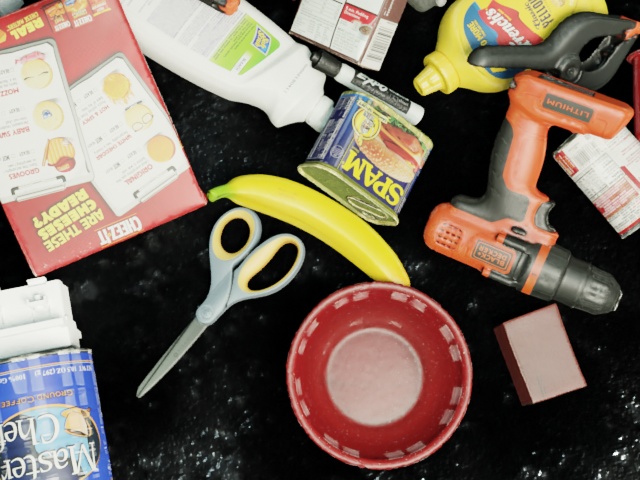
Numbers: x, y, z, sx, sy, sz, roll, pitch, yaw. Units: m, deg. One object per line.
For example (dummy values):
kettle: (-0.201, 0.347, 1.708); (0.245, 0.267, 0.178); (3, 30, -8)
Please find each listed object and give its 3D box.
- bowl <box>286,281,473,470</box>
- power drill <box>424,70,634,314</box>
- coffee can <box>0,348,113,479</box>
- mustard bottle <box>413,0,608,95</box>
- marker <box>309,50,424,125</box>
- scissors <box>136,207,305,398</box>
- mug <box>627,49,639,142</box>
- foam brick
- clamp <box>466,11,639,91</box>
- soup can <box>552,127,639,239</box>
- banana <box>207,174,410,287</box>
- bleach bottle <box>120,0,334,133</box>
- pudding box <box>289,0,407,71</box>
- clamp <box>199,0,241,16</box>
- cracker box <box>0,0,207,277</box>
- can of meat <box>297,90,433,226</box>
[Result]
bowl: (0.050, 0.120, 0.942); (0.162, 0.055, 0.162); (0, 80, -2)
power drill: (0.203, -0.041, 0.936); (0.184, 0.057, 0.188); (23, 108, 8)
coffee can: (-0.232, 0.170, 0.899); (0.102, 0.103, 0.140); (-11, 80, -4)
mustard bottle: (0.169, -0.194, 0.999); (0.191, 0.058, 0.096); (-34, 101, -6)
marker: (0.043, -0.141, 0.982); (0.121, 0.020, 0.020); (27, 79, -22)
scissors: (-0.107, 0.047, 0.970); (0.201, 0.016, 0.096); (-35, 78, -3)
mug: (0.340, -0.130, 0.987); (0.117, 0.093, 0.081); (5, 84, -37)
foam brick: (0.195, 0.103, 0.952); (0.053, 0.051, 0.078); (-18, 81, -3)
clamp: (0.219, -0.148, 0.982); (0.171, 0.120, 0.039); (-22, 39, -10)
soup can: (0.270, -0.061, 0.975); (0.068, 0.068, 0.102); (-38, 83, -8)
banana: (-0.005, -0.013, 0.964); (0.197, 0.037, 0.069); (25, 47, -4)
bleach bottle: (-0.095, -0.178, 0.987); (0.251, 0.068, 0.102); (36, 83, 2)
pudding box: (0.032, -0.224, 0.975); (0.090, 0.039, 0.113); (30, 104, 30)
clamp: (-0.133, -0.295, 0.952); (0.164, 0.036, 0.210); (-20, 87, -5)
cracker box: (-0.215, -0.100, 0.935); (0.164, 0.072, 0.213); (-23, 100, -2)
can of meat: (0.043, -0.074, 0.962); (0.102, 0.058, 0.084); (35, 75, -27)
